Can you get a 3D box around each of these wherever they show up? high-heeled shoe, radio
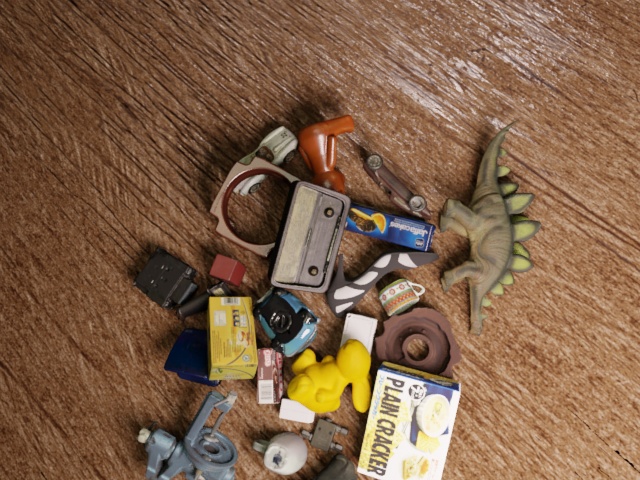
[{"bbox_3d":[0.137,0.095,1.169,0.249,0.086,0.145,-2,95,1],"label":"high-heeled shoe"},{"bbox_3d":[-0.024,-0.004,1.155,0.131,0.073,0.229,14,94,-15],"label":"radio"}]

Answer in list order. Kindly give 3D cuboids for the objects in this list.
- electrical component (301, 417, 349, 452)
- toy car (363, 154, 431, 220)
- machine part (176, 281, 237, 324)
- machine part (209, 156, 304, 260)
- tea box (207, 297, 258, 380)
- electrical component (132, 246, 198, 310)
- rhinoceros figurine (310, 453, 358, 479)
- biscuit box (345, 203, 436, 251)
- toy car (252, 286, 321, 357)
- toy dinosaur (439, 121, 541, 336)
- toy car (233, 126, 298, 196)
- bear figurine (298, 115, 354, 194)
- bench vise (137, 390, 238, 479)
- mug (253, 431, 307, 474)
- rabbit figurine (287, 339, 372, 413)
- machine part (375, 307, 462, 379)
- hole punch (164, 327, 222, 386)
[{"bbox_3d":[0.009,0.404,1.124,0.094,0.021,0.063,16,78,15],"label":"electrical component"},{"bbox_3d":[0.171,-0.112,1.207,0.053,0.089,0.202,-41,73,-3],"label":"toy car"},{"bbox_3d":[-0.262,0.143,1.219,0.139,0.084,0.039,-28,43,5],"label":"machine part"},{"bbox_3d":[-0.133,-0.072,1.226,0.201,0.087,0.201,27,88,-1],"label":"machine part"},{"bbox_3d":[-0.190,0.207,1.148,0.098,0.068,0.170,3,49,-15],"label":"tea box"},{"bbox_3d":[-0.356,0.095,1.263,0.134,0.058,0.115,29,83,17],"label":"electrical component"},{"bbox_3d":[-0.005,0.504,1.053,0.190,0.112,0.073,-40,74,-10],"label":"rhinoceros figurine"},{"bbox_3d":[0.151,-0.030,1.188,0.203,0.059,0.062,16,99,17],"label":"biscuit box"},{"bbox_3d":[-0.066,0.179,1.160,0.109,0.102,0.162,-47,56,0],"label":"toy car"},{"bbox_3d":[0.357,-0.032,1.145,0.199,0.105,0.471,3,84,4],"label":"toy dinosaur"},{"bbox_3d":[-0.140,-0.190,1.303,0.202,0.056,0.073,-42,72,-3],"label":"toy car"},{"bbox_3d":[0.025,-0.177,1.251,0.132,0.120,0.195,-25,98,-40],"label":"bear figurine"},{"bbox_3d":[-0.254,0.403,1.112,0.224,0.129,0.240,30,99,9],"label":"bench vise"},{"bbox_3d":[-0.085,0.429,1.090,0.110,0.107,0.081,22,78,14],"label":"mug"},{"bbox_3d":[0.039,0.277,1.086,0.162,0.122,0.173,43,109,-5],"label":"rabbit figurine"},{"bbox_3d":[0.203,0.229,1.120,0.179,0.056,0.179,-3,75,10],"label":"machine part"},{"bbox_3d":[-0.269,0.254,1.187,0.142,0.092,0.116,8,72,16],"label":"hole punch"}]
